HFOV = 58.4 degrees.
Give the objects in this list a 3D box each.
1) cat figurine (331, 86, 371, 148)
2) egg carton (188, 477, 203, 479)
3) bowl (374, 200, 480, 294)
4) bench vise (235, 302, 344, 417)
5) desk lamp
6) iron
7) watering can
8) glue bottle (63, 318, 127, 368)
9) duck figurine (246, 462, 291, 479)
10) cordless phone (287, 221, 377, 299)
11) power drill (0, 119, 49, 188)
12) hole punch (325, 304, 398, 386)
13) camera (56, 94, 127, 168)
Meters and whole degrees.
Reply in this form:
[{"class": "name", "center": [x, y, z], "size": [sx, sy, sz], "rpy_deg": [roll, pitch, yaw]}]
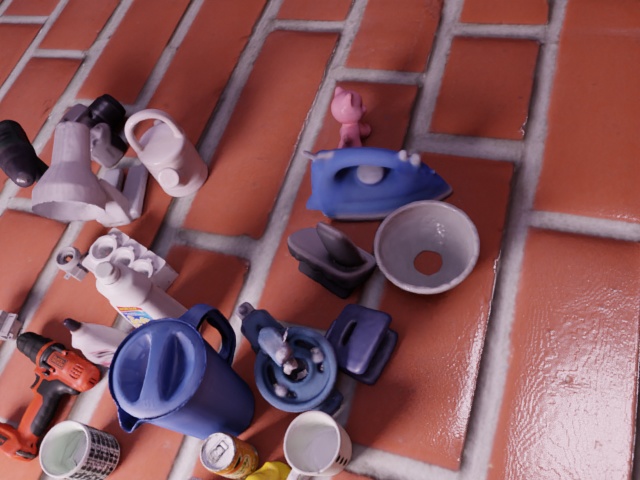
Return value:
[{"class": "cat figurine", "center": [0.054, -0.223, 1.075], "size": [0.067, 0.118, 0.128], "rpy_deg": [-2, 61, 14]}, {"class": "egg carton", "center": [-0.202, 0.419, 0.808], "size": [0.150, 0.069, 0.107], "rpy_deg": [-40, 60, -9]}, {"class": "bowl", "center": [0.175, 0.022, 0.933], "size": [0.167, 0.075, 0.167], "rpy_deg": [-6, 60, 11]}, {"class": "bench vise", "center": [-0.069, 0.165, 0.829], "size": [0.206, 0.220, 0.121], "rpy_deg": [23, 69, 24]}, {"class": "desk lamp", "center": [-0.431, -0.106, 1.074], "size": [0.117, 0.214, 0.203], "rpy_deg": [-6, 60, 11]}, {"class": "iron", "center": [0.096, -0.117, 0.991], "size": [0.257, 0.142, 0.118], "rpy_deg": [-2, 61, 13]}, {"class": "watering can", "center": [-0.291, -0.170, 1.086], "size": [0.101, 0.194, 0.172], "rpy_deg": [-41, 60, -10]}, {"class": "glue bottle", "center": [-0.363, 0.163, 0.931], "size": [0.078, 0.173, 0.037], "rpy_deg": [-18, 59, 4]}, {"class": "duck figurine", "center": [-0.085, 0.359, 0.803], "size": [0.077, 0.086, 0.105], "rpy_deg": [26, 71, 25]}, {"class": "cordless phone", "center": [0.008, 0.003, 0.920], "size": [0.147, 0.185, 0.094], "rpy_deg": [26, 71, 25]}, {"class": "power drill", "center": [-0.552, -0.131, 1.122], "size": [0.076, 0.209, 0.229], "rpy_deg": [-39, 59, -8]}, {"class": "hole punch", "center": [0.054, 0.156, 0.879], "size": [0.100, 0.091, 0.109], "rpy_deg": [22, 69, 24]}, {"class": "camera", "center": [-0.479, -0.249, 1.233], "size": [0.142, 0.101, 0.137], "rpy_deg": [28, 71, 26]}]
